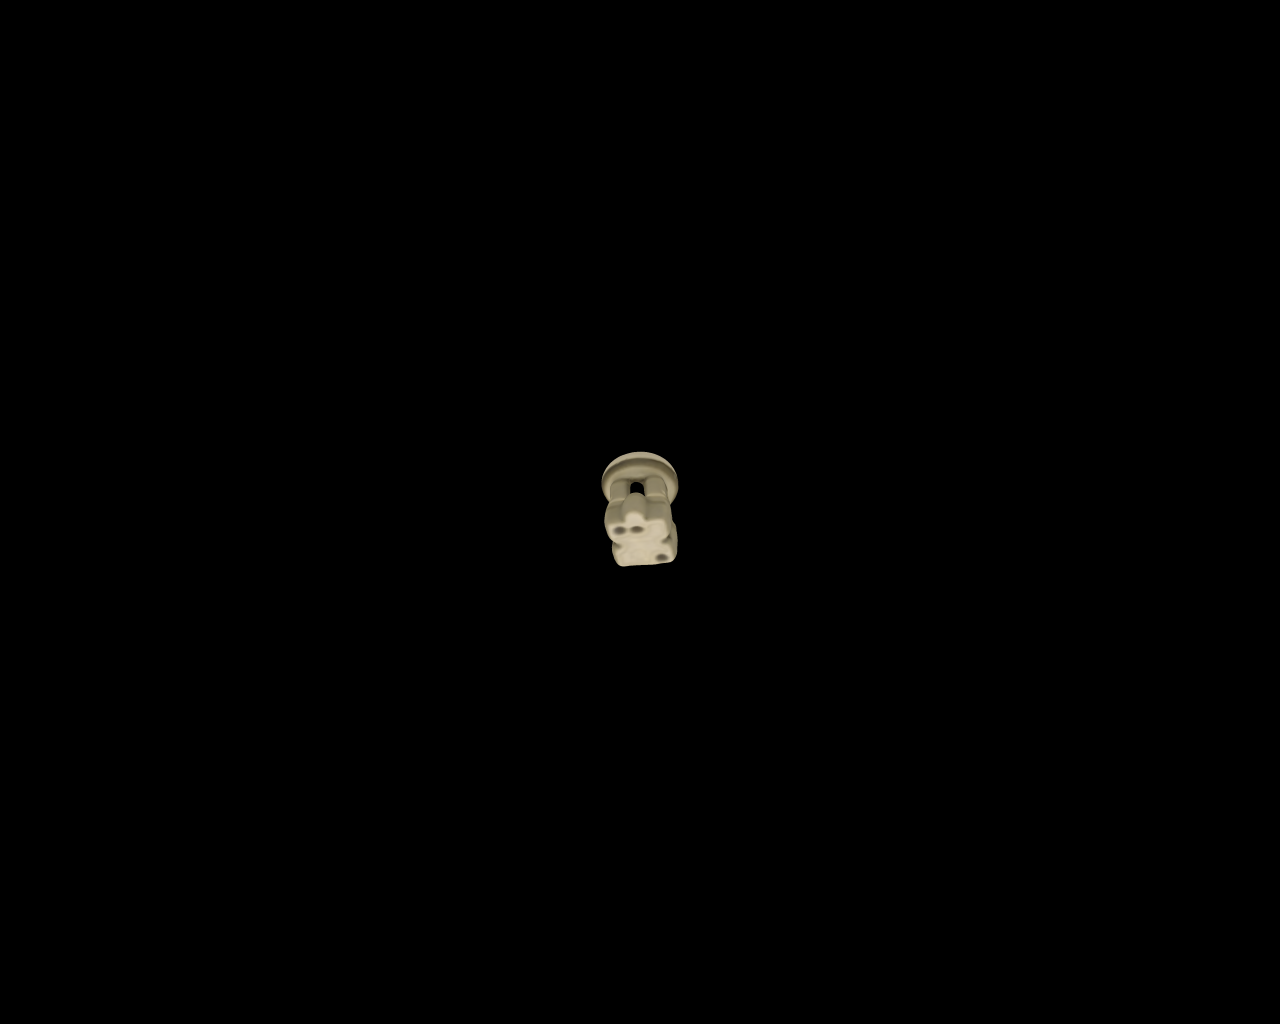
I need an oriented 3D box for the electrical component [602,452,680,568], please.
[{"bbox_3d":[0.001,-0.003,0.650,0.048,0.055,0.066,-5,-40,6],"label":"electrical component"}]
